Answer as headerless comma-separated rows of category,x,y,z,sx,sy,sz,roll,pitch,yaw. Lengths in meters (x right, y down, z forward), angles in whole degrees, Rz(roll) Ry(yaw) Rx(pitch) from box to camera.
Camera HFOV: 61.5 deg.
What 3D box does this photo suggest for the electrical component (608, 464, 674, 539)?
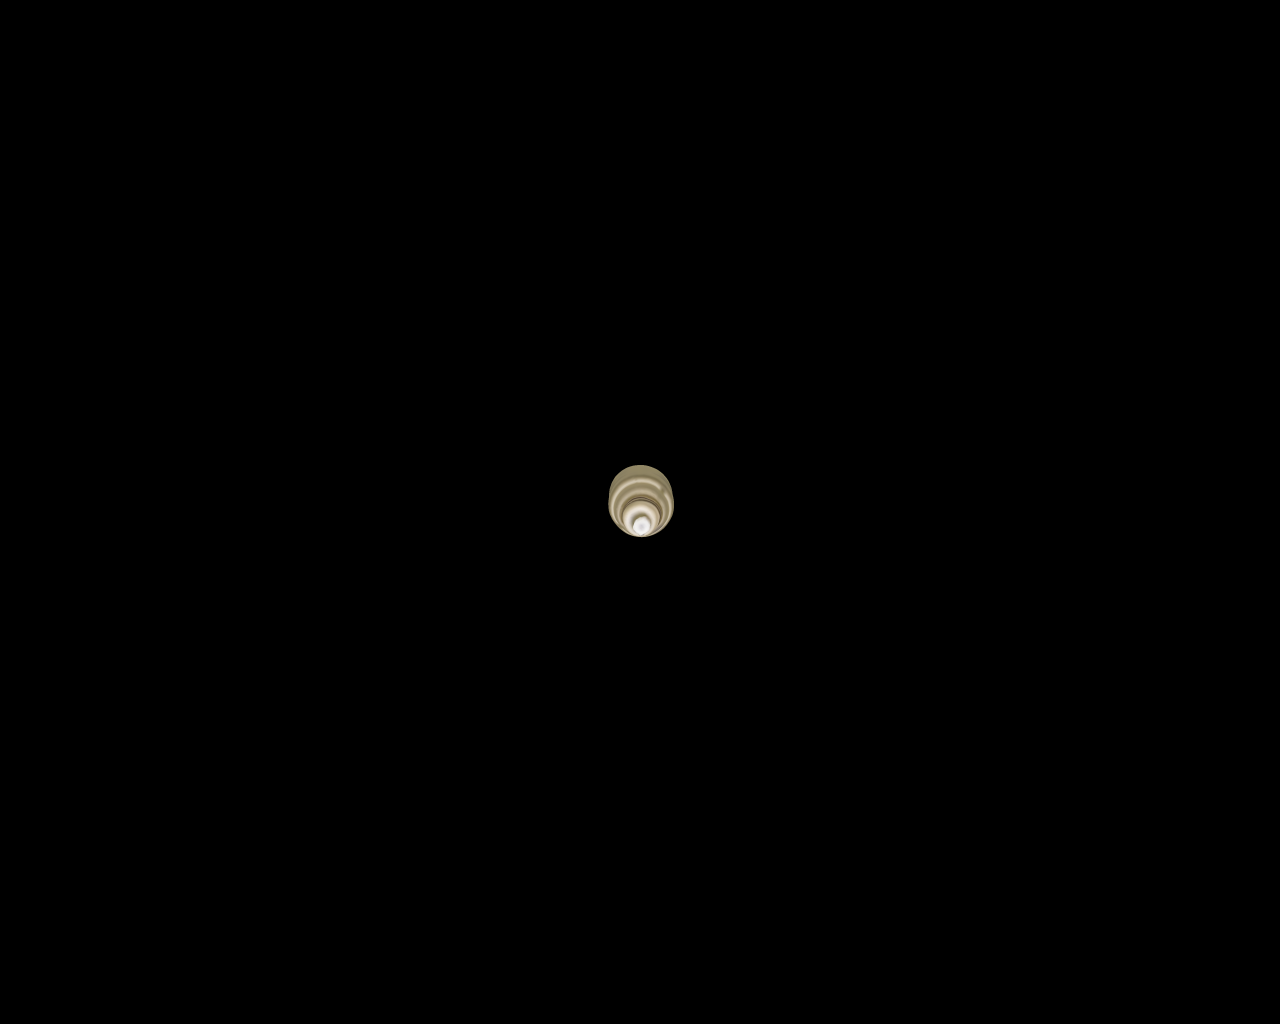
electrical component,0.001,-0.003,0.650,0.040,0.040,0.078,0,16,0
